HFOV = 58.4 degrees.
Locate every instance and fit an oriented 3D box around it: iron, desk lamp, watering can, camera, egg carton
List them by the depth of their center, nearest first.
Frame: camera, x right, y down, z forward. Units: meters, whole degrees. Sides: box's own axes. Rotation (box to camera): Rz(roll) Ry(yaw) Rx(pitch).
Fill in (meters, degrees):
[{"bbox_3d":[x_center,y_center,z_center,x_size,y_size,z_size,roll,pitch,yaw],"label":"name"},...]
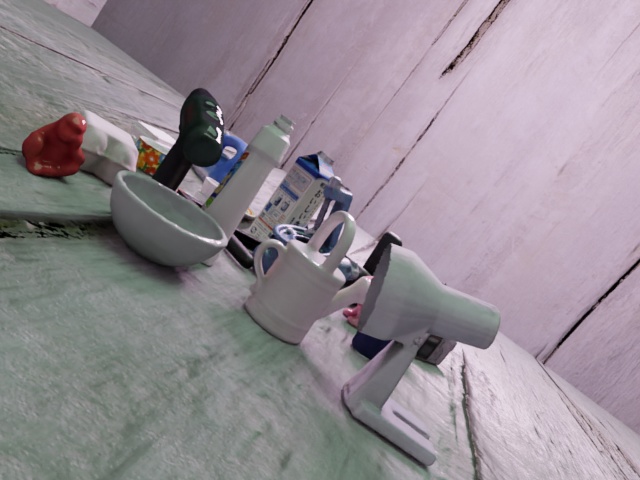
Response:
[{"bbox_3d":[0.117,0.138,0.742,0.203,0.213,0.118,36,8,-4],"label":"desk lamp"},{"bbox_3d":[-0.007,0.045,0.821,0.174,0.194,0.100,28,11,-44],"label":"watering can"},{"bbox_3d":[-0.357,-0.152,0.933,0.108,0.069,0.150,30,10,-36],"label":"egg carton"},{"bbox_3d":[0.220,0.192,1.271,0.144,0.100,0.136,28,11,-44],"label":"camera"},{"bbox_3d":[-0.249,-0.215,1.489,0.119,0.141,0.257,27,12,-47],"label":"iron"}]

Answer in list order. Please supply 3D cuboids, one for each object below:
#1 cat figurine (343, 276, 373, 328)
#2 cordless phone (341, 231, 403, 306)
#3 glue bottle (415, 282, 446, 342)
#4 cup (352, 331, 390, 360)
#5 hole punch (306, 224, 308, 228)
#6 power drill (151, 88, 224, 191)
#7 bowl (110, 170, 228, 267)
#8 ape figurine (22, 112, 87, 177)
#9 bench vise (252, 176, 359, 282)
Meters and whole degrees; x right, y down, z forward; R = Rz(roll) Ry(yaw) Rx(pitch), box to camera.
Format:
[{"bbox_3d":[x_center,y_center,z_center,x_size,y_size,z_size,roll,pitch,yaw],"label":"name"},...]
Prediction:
[{"bbox_3d":[0.108,0.124,1.133,0.128,0.117,0.067,33,8,-18],"label":"cat figurine"},{"bbox_3d":[0.090,0.043,1.278,0.147,0.185,0.094,39,9,22],"label":"cordless phone"},{"bbox_3d":[0.192,0.153,1.117,0.037,0.173,0.078,41,9,31],"label":"glue bottle"},{"bbox_3d":[0.096,0.152,0.997,0.092,0.095,0.117,33,9,-22],"label":"cup"},{"bbox_3d":[-0.082,-0.063,1.498,0.108,0.091,0.101,39,9,22],"label":"hole punch"},{"bbox_3d":[-0.223,-0.136,0.905,0.076,0.208,0.229,31,9,-30],"label":"power drill"},{"bbox_3d":[-0.209,-0.015,0.750,0.167,0.074,0.167,35,8,-5],"label":"bowl"},{"bbox_3d":[-0.348,-0.131,0.769,0.078,0.092,0.076,31,9,-33],"label":"ape figurine"},{"bbox_3d":[0.002,-0.003,1.046,0.121,0.219,0.208,42,10,35],"label":"bench vise"}]
